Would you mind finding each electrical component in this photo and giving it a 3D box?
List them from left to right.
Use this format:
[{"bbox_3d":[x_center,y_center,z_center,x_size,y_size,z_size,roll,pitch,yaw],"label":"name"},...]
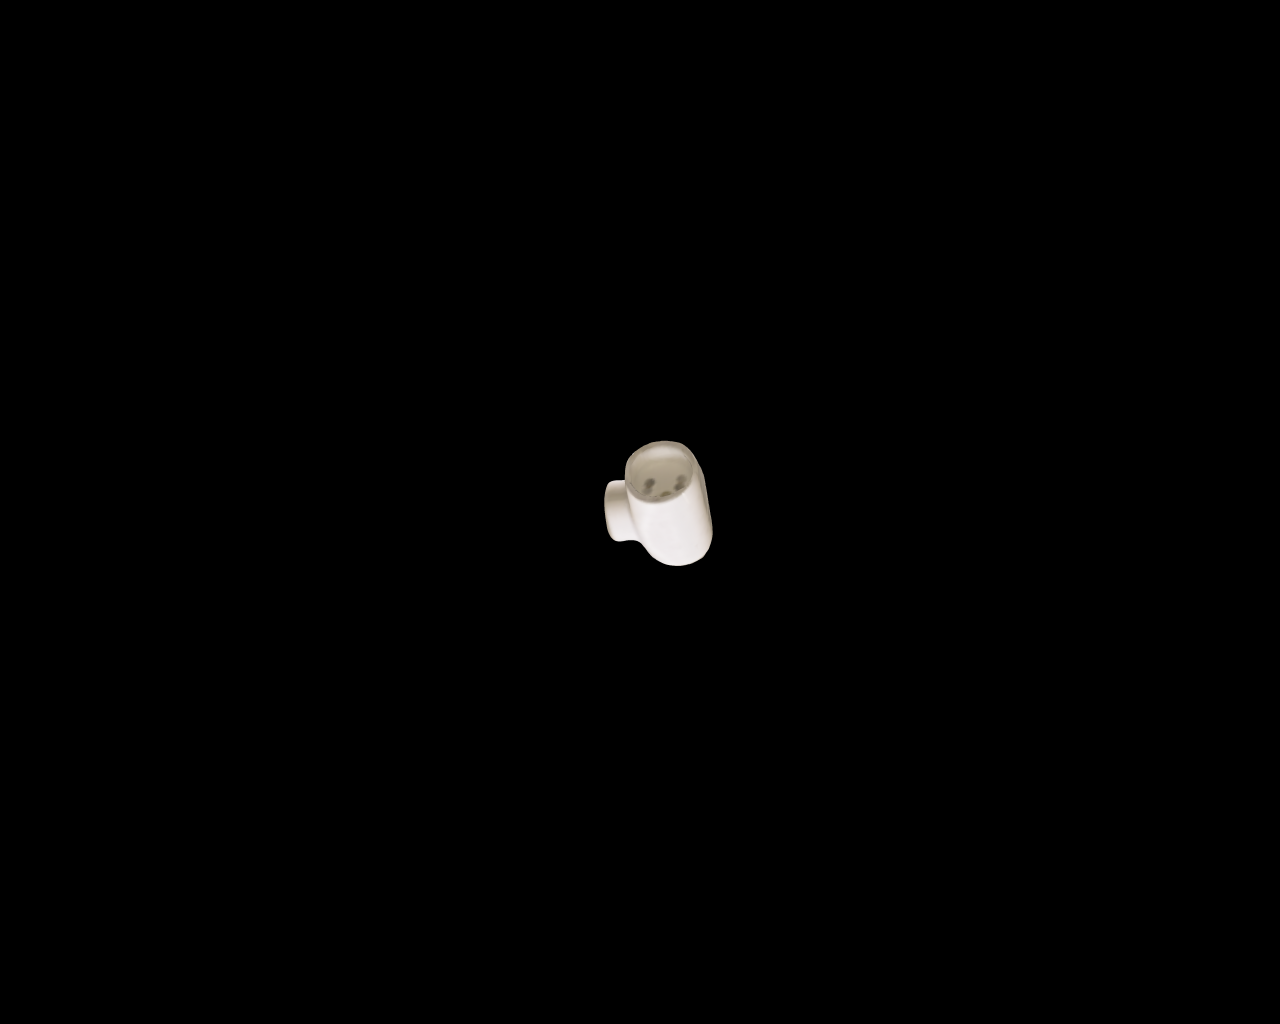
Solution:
[{"bbox_3d":[0.001,-0.003,0.650,0.079,0.044,0.077,-6,-32,9],"label":"electrical component"}]
